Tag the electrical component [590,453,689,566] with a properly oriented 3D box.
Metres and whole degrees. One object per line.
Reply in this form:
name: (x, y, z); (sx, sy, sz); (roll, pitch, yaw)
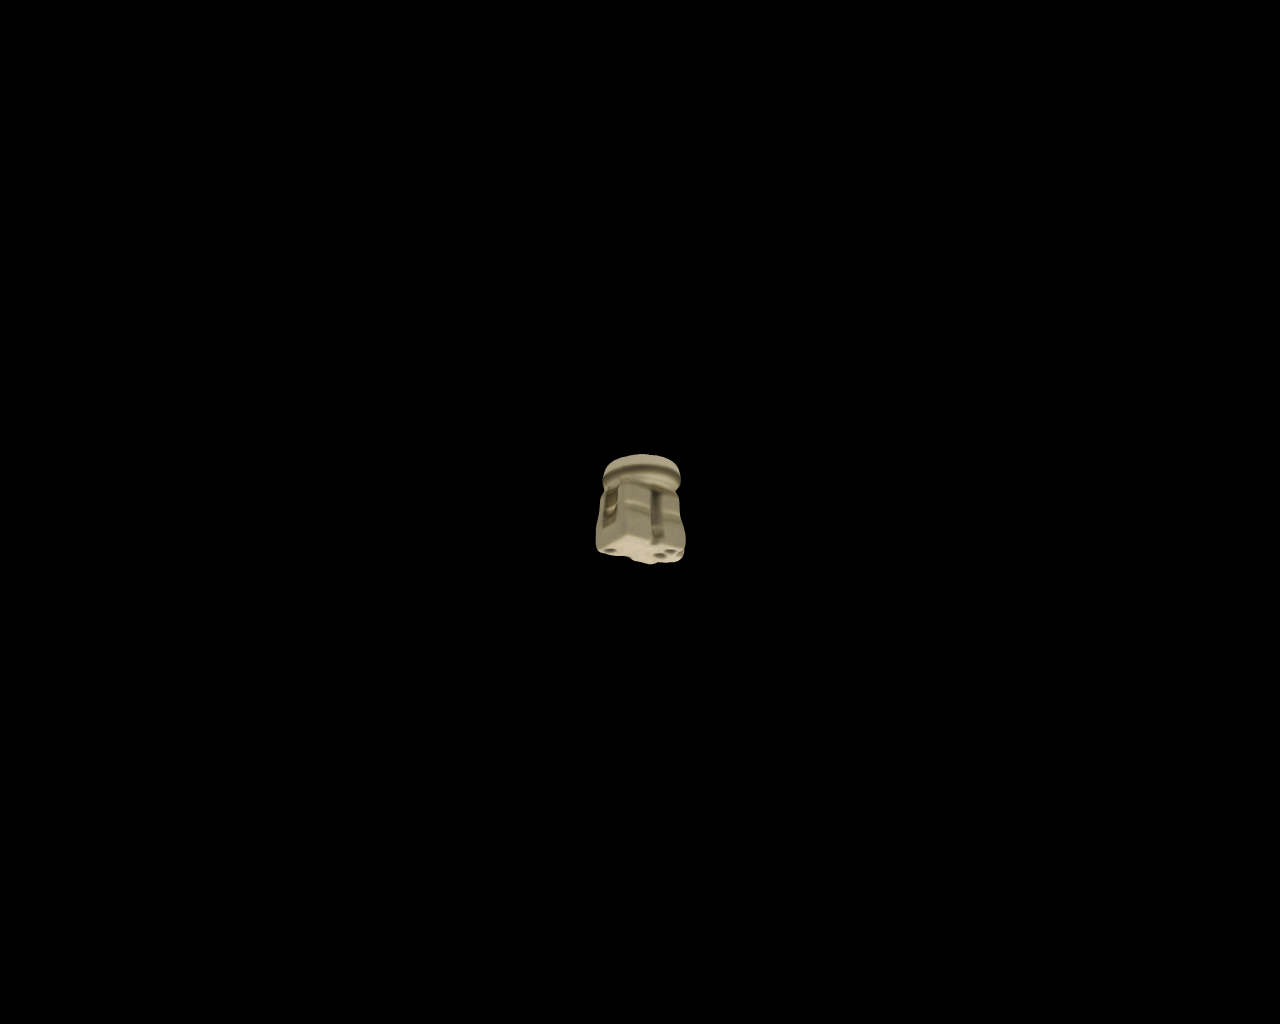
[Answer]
electrical component: (0.001, -0.003, 0.650); (0.066, 0.055, 0.048); (16, -27, -34)
